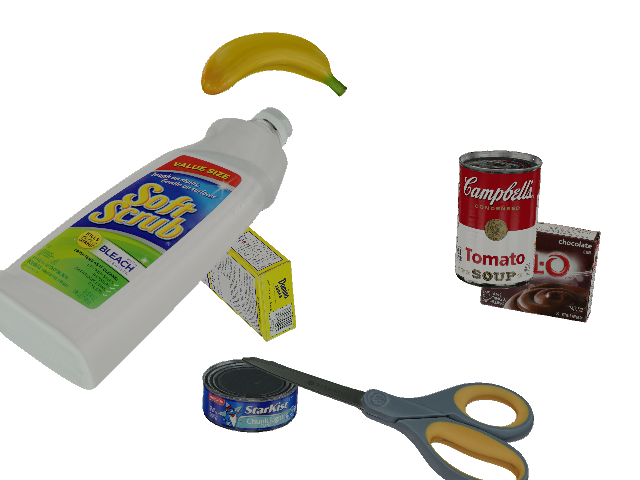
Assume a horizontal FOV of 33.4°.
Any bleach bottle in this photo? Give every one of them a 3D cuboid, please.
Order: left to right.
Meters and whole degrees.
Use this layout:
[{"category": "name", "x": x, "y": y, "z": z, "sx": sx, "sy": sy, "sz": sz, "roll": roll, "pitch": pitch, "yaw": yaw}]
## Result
[{"category": "bleach bottle", "x": -0.112, "y": -0.014, "z": 0.753, "sx": 0.103, "sy": 0.250, "sz": 0.068, "roll": 29, "pitch": -33, "yaw": 21}]

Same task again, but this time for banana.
[{"category": "banana", "x": -0.051, "y": -0.175, "z": 1.049, "sx": 0.197, "sy": 0.070, "sz": 0.037, "roll": -10, "pitch": -35, "yaw": -46}]

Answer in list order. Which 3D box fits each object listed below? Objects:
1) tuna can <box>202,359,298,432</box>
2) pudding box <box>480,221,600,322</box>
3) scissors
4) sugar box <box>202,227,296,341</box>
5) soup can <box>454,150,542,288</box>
[{"category": "tuna can", "x": -0.062, "y": 0.137, "z": 0.947, "sx": 0.086, "sy": 0.034, "sz": 0.086, "roll": 3, "pitch": 17, "yaw": -1}, {"category": "pudding box", "x": 0.224, "y": 0.028, "z": 1.092, "sx": 0.114, "sy": 0.090, "sz": 0.039, "roll": 9, "pitch": 23, "yaw": 18}, {"category": "scissors", "x": 0.055, "y": 0.102, "z": 0.712, "sx": 0.202, "sy": 0.016, "sz": 0.096, "roll": 28, "pitch": 43, "yaw": 25}, {"category": "sugar box", "x": -0.093, "y": 0.023, "z": 1.148, "sx": 0.048, "sy": 0.093, "sz": 0.176, "roll": -23, "pitch": 41, "yaw": -25}, {"category": "soup can", "x": 0.147, "y": -0.018, "z": 0.891, "sx": 0.068, "sy": 0.102, "sz": 0.068, "roll": 0, "pitch": 18, "yaw": 0}]
